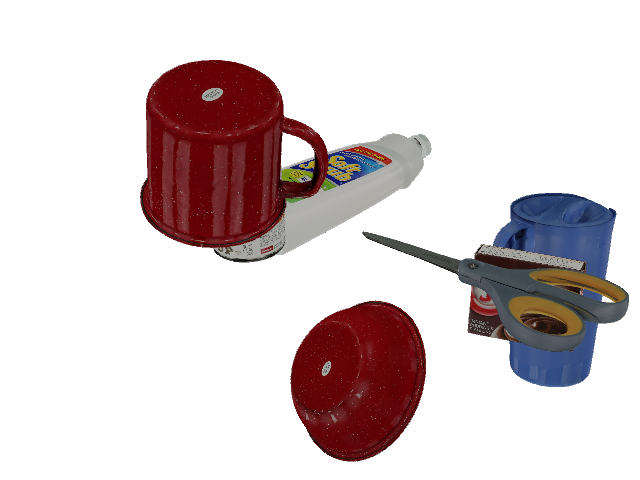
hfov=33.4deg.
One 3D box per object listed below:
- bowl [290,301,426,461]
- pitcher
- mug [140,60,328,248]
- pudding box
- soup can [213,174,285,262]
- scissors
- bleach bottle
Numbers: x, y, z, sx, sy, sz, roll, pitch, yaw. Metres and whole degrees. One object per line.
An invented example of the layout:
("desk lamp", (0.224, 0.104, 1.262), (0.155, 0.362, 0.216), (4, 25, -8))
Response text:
("bowl", (0.022, 0.129, 1.031), (0.162, 0.162, 0.055), (0, -19, 46))
("pitcher", (0.302, 0.068, 1.406), (0.149, 0.243, 0.145), (5, 21, 13))
("mug", (-0.053, -0.054, 0.652), (0.117, 0.081, 0.093), (9, 43, 4))
("pudding box", (0.212, 0.058, 1.096), (0.114, 0.090, 0.039), (8, 22, 17))
("soup can", (-0.066, -0.041, 0.931), (0.068, 0.102, 0.068), (-2, 31, 1))
("scissors", (0.106, 0.033, 0.733), (0.202, 0.016, 0.096), (11, 31, 22))
("bleach bottle", (0.024, -0.071, 1.258), (0.250, 0.068, 0.103), (-28, 44, -29))
